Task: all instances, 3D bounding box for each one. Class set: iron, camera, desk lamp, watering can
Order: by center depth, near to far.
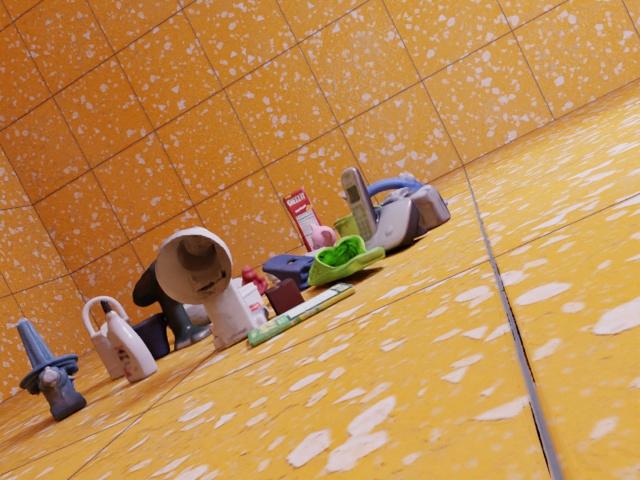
[{"bbox_3d":[-0.184,0.077,0.985,0.118,0.213,0.203,-27,3,-1],"label":"desk lamp"},{"bbox_3d":[0.204,-0.071,1.221,0.143,0.101,0.137,-25,4,37],"label":"camera"},{"bbox_3d":[-0.489,0.223,1.361,0.101,0.194,0.172,-30,4,-41],"label":"watering can"},{"bbox_3d":[0.187,-0.099,1.492,0.258,0.141,0.119,-26,3,21],"label":"iron"}]

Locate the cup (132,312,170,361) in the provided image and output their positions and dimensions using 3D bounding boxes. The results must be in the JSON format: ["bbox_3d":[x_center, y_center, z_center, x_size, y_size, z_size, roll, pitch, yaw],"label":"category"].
[{"bbox_3d":[-0.375,0.222,1.321,0.118,0.095,0.091,-29,3,-28],"label":"cup"}]

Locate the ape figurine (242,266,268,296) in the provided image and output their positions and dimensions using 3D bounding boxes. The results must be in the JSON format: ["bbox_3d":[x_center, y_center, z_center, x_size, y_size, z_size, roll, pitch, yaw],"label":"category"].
[{"bbox_3d":[-0.188,0.115,1.577,0.078,0.092,0.076,-28,3,-21],"label":"ape figurine"}]

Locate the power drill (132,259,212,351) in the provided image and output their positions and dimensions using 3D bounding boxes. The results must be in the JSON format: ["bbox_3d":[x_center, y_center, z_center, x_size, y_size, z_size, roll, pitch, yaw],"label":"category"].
[{"bbox_3d":[-0.323,0.134,1.290,0.229,0.208,0.076,-25,4,36],"label":"power drill"}]

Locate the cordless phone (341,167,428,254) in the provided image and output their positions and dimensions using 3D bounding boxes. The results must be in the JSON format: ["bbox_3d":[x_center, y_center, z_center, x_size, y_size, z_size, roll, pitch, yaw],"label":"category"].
[{"bbox_3d":[0.110,-0.064,1.108,0.094,0.185,0.147,-29,4,-39],"label":"cordless phone"}]

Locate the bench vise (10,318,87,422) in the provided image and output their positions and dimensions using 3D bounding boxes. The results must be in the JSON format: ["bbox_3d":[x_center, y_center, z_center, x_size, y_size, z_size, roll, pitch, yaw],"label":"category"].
[{"bbox_3d":[-0.552,0.250,1.175,0.207,0.220,0.122,-24,4,46],"label":"bench vise"}]

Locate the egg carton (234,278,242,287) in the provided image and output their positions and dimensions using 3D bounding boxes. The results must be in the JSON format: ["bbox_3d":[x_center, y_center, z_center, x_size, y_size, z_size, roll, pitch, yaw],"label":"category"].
[{"bbox_3d":[-0.281,0.169,1.697,0.107,0.069,0.151,-24,4,45],"label":"egg carton"}]

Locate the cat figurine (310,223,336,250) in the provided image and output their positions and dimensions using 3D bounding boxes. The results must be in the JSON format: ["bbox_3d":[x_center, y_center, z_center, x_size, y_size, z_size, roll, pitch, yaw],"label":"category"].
[{"bbox_3d":[0.013,0.005,1.444,0.067,0.118,0.128,-27,3,4],"label":"cat figurine"}]

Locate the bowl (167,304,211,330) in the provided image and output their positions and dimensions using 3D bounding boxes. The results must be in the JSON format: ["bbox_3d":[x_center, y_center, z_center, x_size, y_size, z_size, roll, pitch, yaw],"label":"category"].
[{"bbox_3d":[-0.334,0.202,1.528,0.167,0.075,0.167,-27,3,2],"label":"bowl"}]

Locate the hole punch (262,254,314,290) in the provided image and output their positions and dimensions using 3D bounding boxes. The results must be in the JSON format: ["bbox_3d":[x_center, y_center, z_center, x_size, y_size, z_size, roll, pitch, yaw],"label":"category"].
[{"bbox_3d":[-0.056,0.066,1.258,0.101,0.091,0.109,-25,3,29],"label":"hole punch"}]

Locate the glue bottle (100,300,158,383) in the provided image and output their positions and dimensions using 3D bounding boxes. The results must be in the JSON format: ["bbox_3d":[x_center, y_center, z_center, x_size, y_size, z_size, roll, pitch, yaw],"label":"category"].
[{"bbox_3d":[-0.386,0.195,1.122,0.078,0.173,0.037,-25,4,36],"label":"glue bottle"}]
